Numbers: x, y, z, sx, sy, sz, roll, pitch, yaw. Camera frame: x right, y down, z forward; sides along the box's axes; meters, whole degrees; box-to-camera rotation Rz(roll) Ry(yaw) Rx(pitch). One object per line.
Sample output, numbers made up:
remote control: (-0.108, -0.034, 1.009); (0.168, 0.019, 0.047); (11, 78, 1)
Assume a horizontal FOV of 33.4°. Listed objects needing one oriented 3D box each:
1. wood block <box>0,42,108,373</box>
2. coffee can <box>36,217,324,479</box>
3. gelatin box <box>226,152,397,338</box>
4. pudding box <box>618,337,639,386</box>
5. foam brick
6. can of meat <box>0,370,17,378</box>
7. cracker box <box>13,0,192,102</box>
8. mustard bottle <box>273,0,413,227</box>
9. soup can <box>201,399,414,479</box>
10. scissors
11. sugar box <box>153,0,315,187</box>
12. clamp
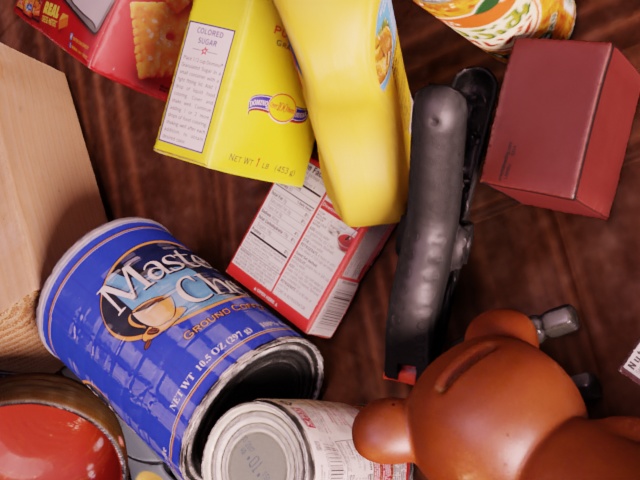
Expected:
wood block: (-0.209, -0.024, 0.716); (0.090, 0.090, 0.206); (-34, 61, 22)
coffee can: (-0.082, 0.064, 0.616); (0.140, 0.102, 0.103); (35, 101, 33)
gelatin box: (-0.004, 0.001, 0.620); (0.073, 0.030, 0.089); (34, 99, 34)
pudding box: (0.203, 0.053, 0.467); (0.114, 0.039, 0.090); (39, 104, 35)
foam brick: (0.121, -0.056, 0.534); (0.053, 0.051, 0.078); (14, 89, 36)
can of meat: (-0.237, 0.120, 0.720); (0.102, 0.083, 0.057); (-36, 64, 23)
cracker box: (-0.103, -0.212, 0.679); (0.164, 0.072, 0.214); (37, 102, 52)
mustard bottle: (0.012, -0.099, 0.523); (0.058, 0.191, 0.096); (-4, 51, 11)
soup can: (-0.005, 0.118, 0.554); (0.069, 0.102, 0.068); (-7, 77, 32)
scissors: (-0.112, 0.112, 0.678); (0.096, 0.016, 0.202); (-45, 61, 22)
sugar box: (-0.024, -0.122, 0.574); (0.048, 0.093, 0.176); (21, 98, 31)
clamp: (0.056, -0.005, 0.530); (0.039, 0.120, 0.171); (11, 97, 21)
